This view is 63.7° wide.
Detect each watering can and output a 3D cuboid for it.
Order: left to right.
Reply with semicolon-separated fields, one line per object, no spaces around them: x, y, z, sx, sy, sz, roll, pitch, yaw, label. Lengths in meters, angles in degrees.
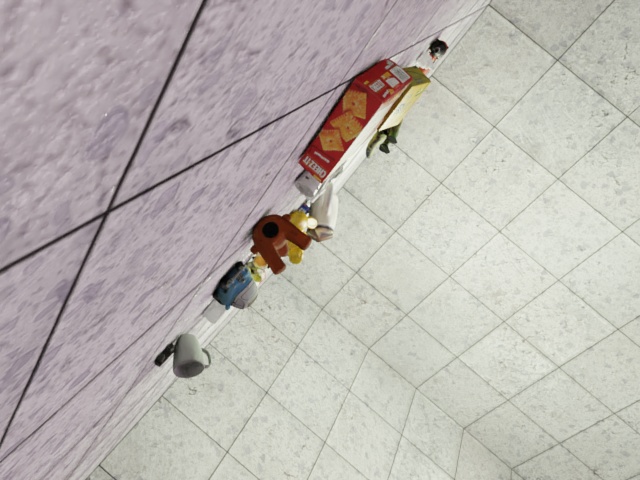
0.006;-0.097;1.929;0.343;0.104;0.227;120;-21;-74;watering can

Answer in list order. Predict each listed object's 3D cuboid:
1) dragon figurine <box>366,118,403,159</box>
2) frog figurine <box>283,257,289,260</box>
0.236;-0.412;1.633;0.245;0.122;0.407;-58;-178;-10;dragon figurine
-0.115;0.026;1.852;0.137;0.121;0.162;-31;-165;11;frog figurine
